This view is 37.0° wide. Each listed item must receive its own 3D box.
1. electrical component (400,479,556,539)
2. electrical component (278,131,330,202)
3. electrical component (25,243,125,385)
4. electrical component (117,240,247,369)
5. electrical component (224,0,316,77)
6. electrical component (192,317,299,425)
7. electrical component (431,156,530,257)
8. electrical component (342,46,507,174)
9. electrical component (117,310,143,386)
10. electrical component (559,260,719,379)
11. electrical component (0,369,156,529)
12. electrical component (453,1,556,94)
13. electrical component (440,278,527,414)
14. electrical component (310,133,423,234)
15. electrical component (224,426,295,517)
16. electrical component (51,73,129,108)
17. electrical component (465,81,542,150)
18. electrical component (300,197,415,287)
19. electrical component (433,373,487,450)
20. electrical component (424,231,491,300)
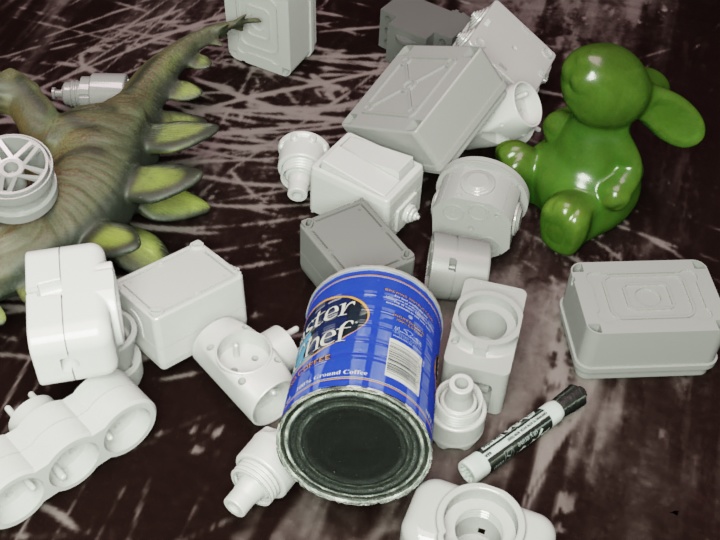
[{"bbox_3d":[0.075,0.178,0.699,0.095,0.059,0.053,17,48,13],"label":"electrical component"},{"bbox_3d":[-0.053,-0.090,0.963,0.048,0.048,0.062,5,53,1],"label":"electrical component"},{"bbox_3d":[-0.199,0.029,0.753,0.059,0.053,0.095,-9,47,-10],"label":"electrical component"},{"bbox_3d":[-0.132,0.026,0.832,0.096,0.061,0.062,-28,45,-31],"label":"electrical component"},{"bbox_3d":[-0.088,-0.262,1.079,0.078,0.113,0.057,22,52,17],"label":"electrical component"},{"bbox_3d":[-0.072,0.067,0.809,0.079,0.044,0.077,-30,54,-28],"label":"electrical component"},{"bbox_3d":[0.100,-0.053,0.911,0.080,0.080,0.051,14,52,10],"label":"electrical component"},{"bbox_3d":[0.058,-0.146,0.967,0.109,0.056,0.108,16,63,51],"label":"electrical component"},{"bbox_3d":[-0.186,0.062,0.800,0.045,0.055,0.045,2,46,-2],"label":"electrical component"},{"bbox_3d":[0.220,0.039,0.842,0.113,0.057,0.078,-1,46,-4],"label":"electrical component"},{"bbox_3d":[-0.220,0.112,0.752,0.138,0.052,0.074,-33,56,-29],"label":"electrical component"},{"bbox_3d":[0.137,-0.204,1.052,0.100,0.048,0.099,40,49,-10],"label":"electrical component"},{"bbox_3d":[0.095,0.054,0.822,0.050,0.055,0.089,12,47,9],"label":"electrical component"},{"bbox_3d":[0.011,-0.071,0.935,0.096,0.061,0.061,26,50,21],"label":"electrical component"},{"bbox_3d":[-0.068,0.141,0.739,0.043,0.043,0.062,26,51,21],"label":"electrical component"},{"bbox_3d":[-0.255,-0.168,1.029,0.078,0.040,0.040,1,46,-2],"label":"electrical component"},{"bbox_3d":[0.137,-0.139,1.007,0.079,0.077,0.043,14,68,-43],"label":"electrical component"},{"bbox_3d":[0.000,0.000,0.866,0.062,0.061,0.096,-23,51,-23],"label":"electrical component"},{"bbox_3d":[0.070,0.099,0.773,0.043,0.062,0.043,1,50,-1],"label":"electrical component"},{"bbox_3d":[0.080,-0.001,0.877,0.047,0.055,0.055,8,46,-1],"label":"electrical component"}]
